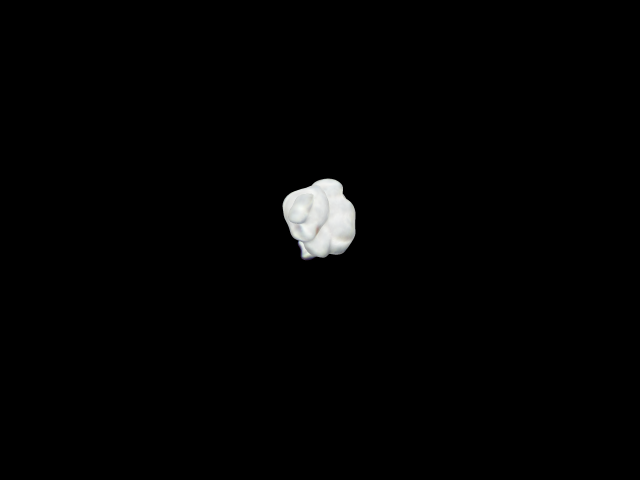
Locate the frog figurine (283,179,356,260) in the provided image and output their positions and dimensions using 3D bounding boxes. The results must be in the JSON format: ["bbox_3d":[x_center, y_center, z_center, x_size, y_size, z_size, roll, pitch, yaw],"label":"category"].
[{"bbox_3d":[0.003,-0.043,0.850,0.123,0.140,0.157,17,-21,7],"label":"frog figurine"}]
